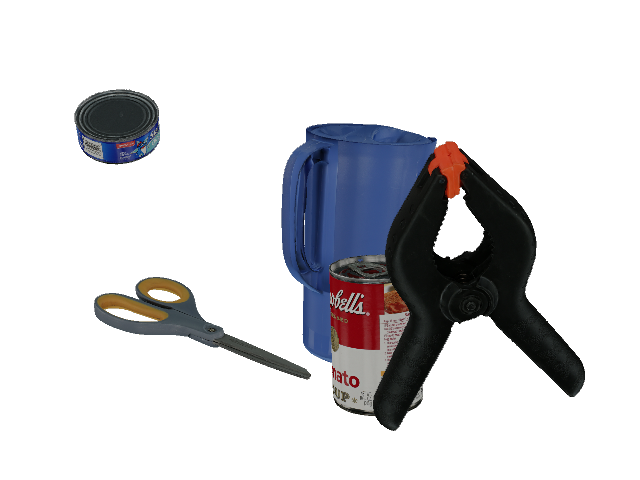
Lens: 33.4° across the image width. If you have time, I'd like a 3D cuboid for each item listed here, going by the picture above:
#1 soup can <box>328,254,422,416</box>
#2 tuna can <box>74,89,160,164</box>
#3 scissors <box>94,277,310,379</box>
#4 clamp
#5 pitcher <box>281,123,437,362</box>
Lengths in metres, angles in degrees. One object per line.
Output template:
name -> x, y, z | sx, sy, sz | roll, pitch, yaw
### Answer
soup can -> 0.041, 0.067, 0.773 | 0.068, 0.102, 0.068 | -2, 14, 0
tuna can -> -0.208, -0.117, 1.099 | 0.086, 0.034, 0.086 | 1, 44, -1
scissors -> -0.094, 0.070, 0.915 | 0.202, 0.016, 0.096 | 13, 26, 10
clamp -> 0.069, 0.033, 0.575 | 0.120, 0.171, 0.039 | -21, 27, 0
pitcher -> 0.035, 0.003, 1.101 | 0.149, 0.243, 0.145 | 5, 14, 1
